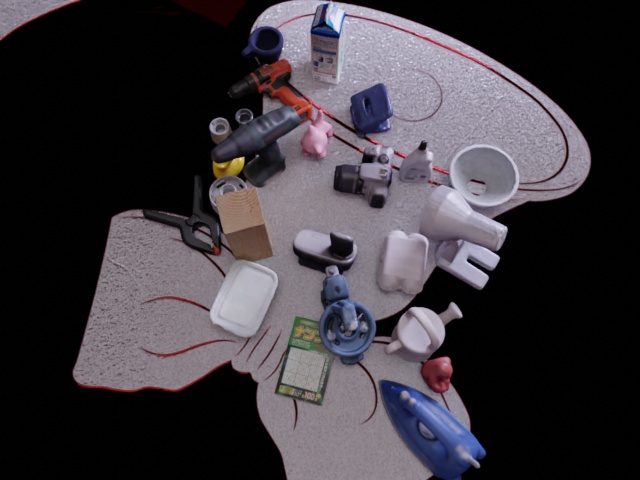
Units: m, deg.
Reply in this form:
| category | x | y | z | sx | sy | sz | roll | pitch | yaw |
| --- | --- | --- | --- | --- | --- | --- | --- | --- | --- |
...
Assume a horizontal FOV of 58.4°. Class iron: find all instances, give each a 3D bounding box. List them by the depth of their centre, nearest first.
| category | x | y | z | sx | sy | sz | roll | pitch | yaw |
| --- | --- | --- | --- | --- | --- | --- | --- | --- | --- |
| iron | 0.219 | 0.373 | 1.163 | 0.258 | 0.141 | 0.119 | 43 | 75 | 14 |

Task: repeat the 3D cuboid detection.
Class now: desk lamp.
| category | x | y | z | sx | sy | sz | roll | pitch | yaw |
| --- | --- | --- | --- | --- | --- | --- | --- | --- | --- |
| desk lamp | 0.316 | -0.009 | 1.266 | 0.203 | 0.213 | 0.118 | 31 | 73 | 11 |

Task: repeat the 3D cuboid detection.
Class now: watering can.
| category | x | y | z | sx | sy | sz | roll | pitch | yaw |
| --- | --- | --- | --- | --- | --- | --- | --- | --- | --- |
| watering can | 0.215 | 0.188 | 1.203 | 0.100 | 0.194 | 0.173 | 37 | 74 | 13 |

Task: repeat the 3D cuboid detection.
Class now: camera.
| category | x | y | z | sx | sy | sz | roll | pitch | yaw |
| --- | --- | --- | --- | --- | --- | --- | --- | --- | --- |
| camera | 0.105 | -0.163 | 1.382 | 0.136 | 0.101 | 0.143 | 7 | 70 | 3 |

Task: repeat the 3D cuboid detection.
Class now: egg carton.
| category | x | y | z | sx | sy | sz | roll | pitch | yaw |
| --- | --- | --- | --- | --- | --- | --- | --- | --- | --- |
| egg carton | 0.190 | 0.052 | 1.320 | 0.107 | 0.069 | 0.150 | 9 | 70 | 3 |

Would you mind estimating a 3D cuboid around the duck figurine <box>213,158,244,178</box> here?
| category | x | y | z | sx | sy | sz | roll | pitch | yaw |
| --- | --- | --- | --- | --- | --- | --- | --- | --- | --- |
| duck figurine | -0.229 | -0.206 | 1.405 | 0.077 | 0.086 | 0.105 | 20 | 71 | 7 |

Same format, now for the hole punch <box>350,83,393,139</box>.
| category | x | y | z | sx | sy | sz | roll | pitch | yaw |
| --- | --- | --- | --- | --- | --- | --- | --- | --- | --- |
| hole punch | 0.128 | -0.328 | 1.448 | 0.101 | 0.091 | 0.108 | -12 | 70 | -4 |

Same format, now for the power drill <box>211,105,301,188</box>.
| category | x | y | z | sx | sy | sz | roll | pitch | yaw |
| --- | --- | --- | --- | --- | --- | --- | --- | --- | --- |
| power drill | -0.144 | -0.211 | 1.342 | 0.230 | 0.208 | 0.075 | -39 | 74 | -13 |

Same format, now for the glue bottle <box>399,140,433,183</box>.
| category | x | y | z | sx | sy | sz | roll | pitch | yaw |
| --- | --- | --- | --- | --- | --- | --- | --- | --- | --- |
| glue bottle | 0.234 | -0.188 | 1.353 | 0.078 | 0.173 | 0.037 | 6 | 70 | 3 |

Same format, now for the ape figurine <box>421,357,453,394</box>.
| category | x | y | z | sx | sy | sz | roll | pitch | yaw |
| --- | --- | --- | --- | --- | --- | --- | --- | --- | --- |
| ape figurine | 0.257 | 0.283 | 1.223 | 0.076 | 0.092 | 0.078 | 34 | 73 | 12 |

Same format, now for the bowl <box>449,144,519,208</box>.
| category | x | y | z | sx | sy | sz | roll | pitch | yaw |
| --- | --- | --- | --- | --- | --- | --- | --- | --- | --- |
| bowl | 0.390 | -0.143 | 1.389 | 0.167 | 0.075 | 0.167 | 0 | 70 | 0 |

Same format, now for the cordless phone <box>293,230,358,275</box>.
| category | x | y | z | sx | sy | sz | roll | pitch | yaw |
| --- | --- | --- | --- | --- | --- | --- | --- | --- | --- |
| cordless phone | 0.012 | 0.005 | 1.275 | 0.147 | 0.185 | 0.094 | 14 | 70 | 5 |

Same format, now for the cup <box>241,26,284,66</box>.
| category | x | y | z | sx | sy | sz | roll | pitch | yaw |
| --- | --- | --- | --- | --- | --- | --- | --- | --- | --- |
| cup | -0.149 | -0.491 | 1.506 | 0.118 | 0.095 | 0.091 | -32 | 73 | -11 |

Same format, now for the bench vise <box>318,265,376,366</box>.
| category | x | y | z | sx | sy | sz | roll | pitch | yaw |
| --- | --- | --- | --- | --- | --- | --- | --- | --- | --- |
| bench vise | 0.038 | 0.151 | 1.203 | 0.121 | 0.220 | 0.207 | -30 | 72 | -10 |

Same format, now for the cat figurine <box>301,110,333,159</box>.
| category | x | y | z | sx | sy | sz | roll | pitch | yaw |
| --- | --- | --- | --- | --- | --- | --- | --- | --- | --- |
| cat figurine | -0.009 | -0.258 | 1.408 | 0.067 | 0.118 | 0.128 | 12 | 70 | 4 |
